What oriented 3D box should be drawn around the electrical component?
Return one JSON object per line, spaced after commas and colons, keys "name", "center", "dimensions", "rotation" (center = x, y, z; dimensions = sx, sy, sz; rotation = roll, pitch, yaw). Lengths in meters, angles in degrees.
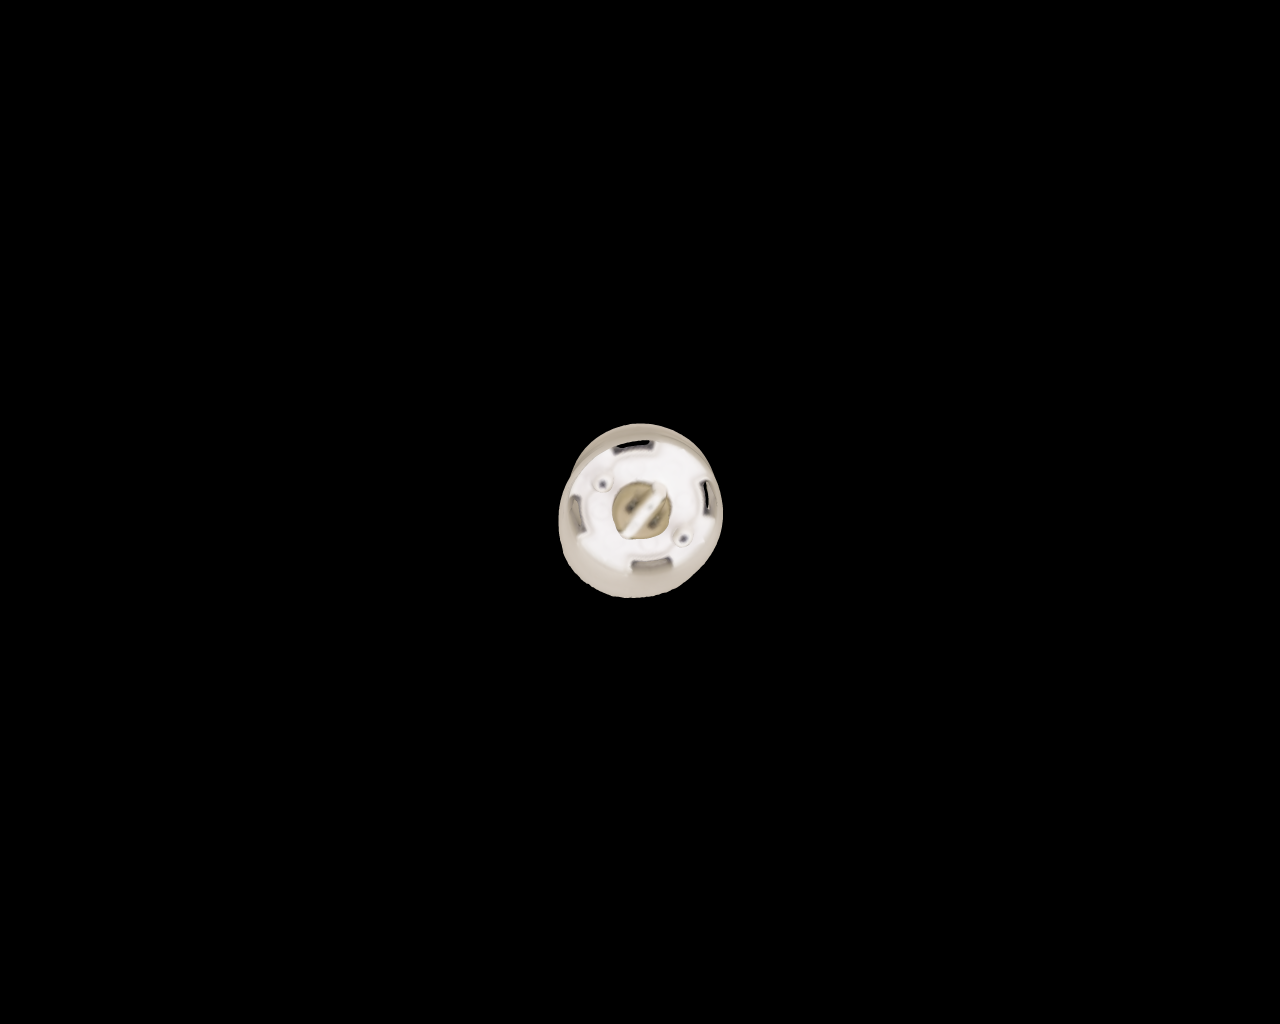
{"name": "electrical component", "center": [0.001, -0.003, 0.650], "dimensions": [0.099, 0.099, 0.064], "rotation": [0, 25, 0]}
